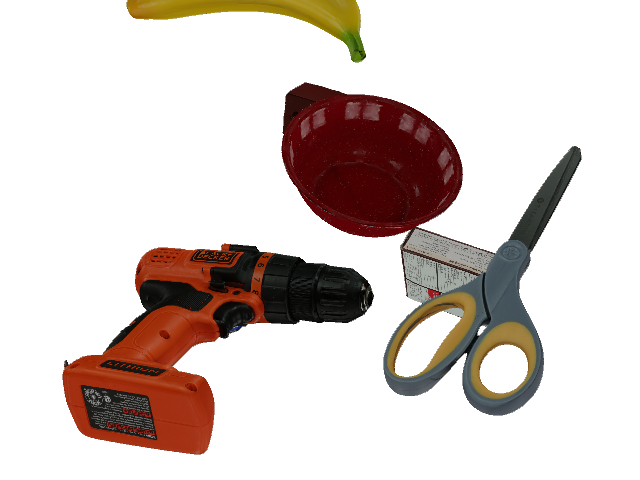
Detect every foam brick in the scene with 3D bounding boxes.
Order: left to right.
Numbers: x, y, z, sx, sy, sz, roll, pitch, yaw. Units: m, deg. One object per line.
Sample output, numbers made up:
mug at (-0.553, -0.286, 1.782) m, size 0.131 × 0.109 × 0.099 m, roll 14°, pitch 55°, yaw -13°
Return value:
foam brick at (0.001, -0.148, 1.266) m, size 0.078 × 0.053 × 0.051 m, roll 19°, pitch 31°, yaw 21°

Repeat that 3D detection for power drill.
power drill at (-0.073, 0.067, 0.734) m, size 0.185 × 0.057 × 0.187 m, roll 3°, pitch 28°, yaw 21°

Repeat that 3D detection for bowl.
bowl at (0.042, -0.056, 0.950) m, size 0.162 × 0.162 × 0.055 m, roll 0°, pitch -40°, yaw -12°

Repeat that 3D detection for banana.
banana at (-0.050, -0.185, 0.821) m, size 0.198 × 0.069 × 0.037 m, roll 12°, pitch -40°, yaw 16°

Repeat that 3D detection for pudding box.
pudding box at (0.145, 0.040, 1.151) m, size 0.114 × 0.039 × 0.090 m, roll 18°, pitch -36°, yaw 24°

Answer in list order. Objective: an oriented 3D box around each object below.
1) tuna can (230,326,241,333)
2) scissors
tuna can at (-0.121, 0.070, 1.114) m, size 0.086 × 0.034 × 0.086 m, roll 7°, pitch 12°, yaw -2°
scissors at (0.121, 0.024, 0.613) m, size 0.201 × 0.016 × 0.096 m, roll -41°, pitch 50°, yaw -18°
